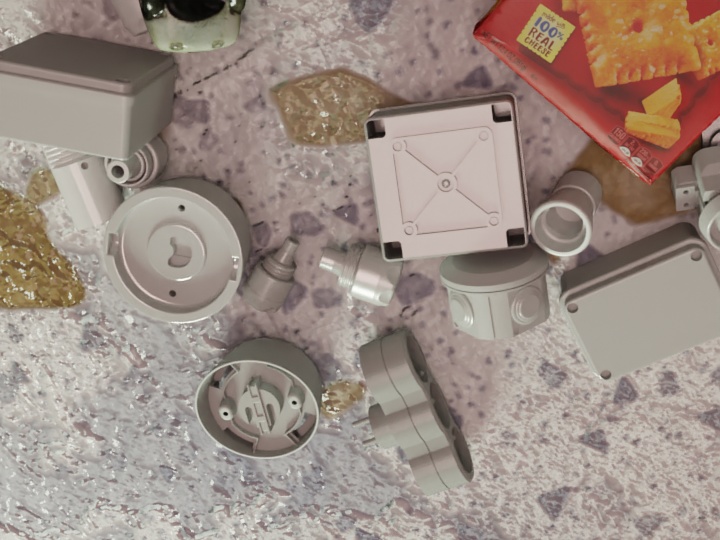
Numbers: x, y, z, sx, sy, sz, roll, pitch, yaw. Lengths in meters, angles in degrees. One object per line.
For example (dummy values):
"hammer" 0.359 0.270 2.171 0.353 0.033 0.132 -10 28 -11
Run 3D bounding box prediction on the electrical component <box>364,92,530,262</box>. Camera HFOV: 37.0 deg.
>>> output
"electrical component" 0.065 -0.067 0.782 0.109 0.056 0.108 -6 104 11

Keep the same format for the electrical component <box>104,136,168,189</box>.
"electrical component" -0.173 -0.082 0.814 0.043 0.062 0.043 3 110 7

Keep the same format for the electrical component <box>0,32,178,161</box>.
"electrical component" -0.200 -0.127 0.778 0.109 0.108 0.056 11 114 4

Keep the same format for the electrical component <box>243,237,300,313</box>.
"electrical component" -0.066 0.002 0.843 0.035 0.035 0.061 29 109 -3

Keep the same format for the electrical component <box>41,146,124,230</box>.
"electrical component" -0.215 -0.077 0.833 0.043 0.043 0.081 -15 107 14

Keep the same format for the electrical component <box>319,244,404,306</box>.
"electrical component" 0.000 0.000 0.828 0.062 0.043 0.043 19 111 3

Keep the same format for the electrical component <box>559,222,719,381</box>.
"electrical component" 0.212 0.024 0.797 0.113 0.057 0.078 -25 104 16

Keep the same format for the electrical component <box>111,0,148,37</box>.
"electrical component" -0.161 -0.204 0.779 0.043 0.043 0.062 -23 104 16

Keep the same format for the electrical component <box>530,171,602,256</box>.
"electrical component" 0.152 -0.044 0.777 0.044 0.065 0.044 12 124 18

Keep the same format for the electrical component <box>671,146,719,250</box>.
"electrical component" 0.263 -0.050 0.753 0.078 0.057 0.058 -9 136 10

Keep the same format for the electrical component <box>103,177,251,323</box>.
"electrical component" -0.136 -0.020 0.832 0.108 0.060 0.108 3 110 8

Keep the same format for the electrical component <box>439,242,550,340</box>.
"electrical component" 0.102 0.012 0.799 0.080 0.080 0.051 -7 114 11

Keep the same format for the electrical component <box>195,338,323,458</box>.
"electrical component" -0.079 0.105 0.866 0.099 0.064 0.099 3 110 7

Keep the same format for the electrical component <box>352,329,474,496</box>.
"electrical component" 0.031 0.120 0.862 0.074 0.052 0.138 -22 105 15
